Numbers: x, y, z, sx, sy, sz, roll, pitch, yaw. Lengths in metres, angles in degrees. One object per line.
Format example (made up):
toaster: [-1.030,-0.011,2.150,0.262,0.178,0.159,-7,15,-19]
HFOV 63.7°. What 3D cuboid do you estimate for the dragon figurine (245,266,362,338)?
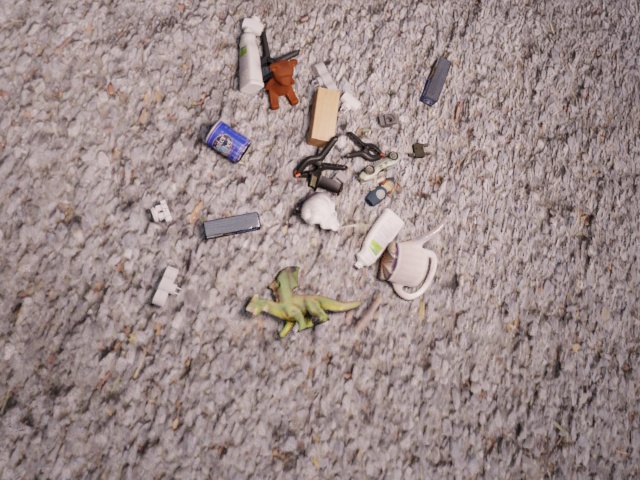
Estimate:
dragon figurine: [-0.070,0.204,1.860,0.413,0.120,0.245,-19,77,-23]

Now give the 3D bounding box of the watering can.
watering can: [0.348,0.057,1.942,0.224,0.105,0.346,14,97,-18]

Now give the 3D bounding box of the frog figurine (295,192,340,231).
frog figurine: [0.006,-0.096,1.913,0.139,0.120,0.160,-34,78,-33]
